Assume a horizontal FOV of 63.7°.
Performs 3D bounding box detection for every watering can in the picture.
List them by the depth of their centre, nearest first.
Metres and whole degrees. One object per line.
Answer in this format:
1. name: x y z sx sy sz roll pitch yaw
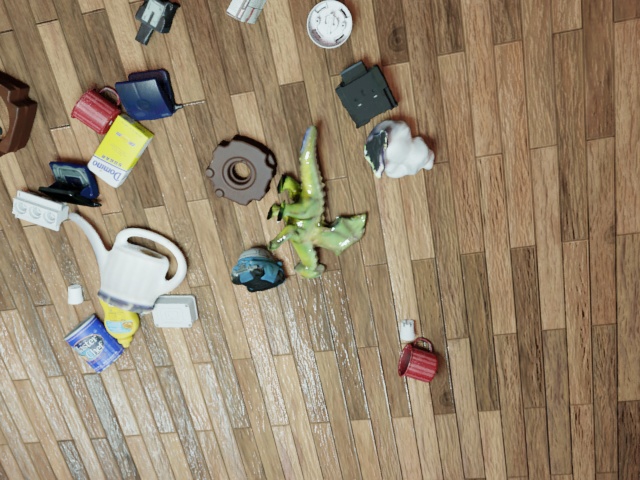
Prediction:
1. watering can: -0.536 0.068 1.389 0.348 0.104 0.224 19 90 0

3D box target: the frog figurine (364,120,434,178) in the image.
1. frog figurine: 0.191 -0.216 1.220 0.160 0.123 0.136 -8 105 -28

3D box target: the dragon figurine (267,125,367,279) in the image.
1. dragon figurine: 0.004 -0.066 1.303 0.242 0.125 0.403 17 115 -18
